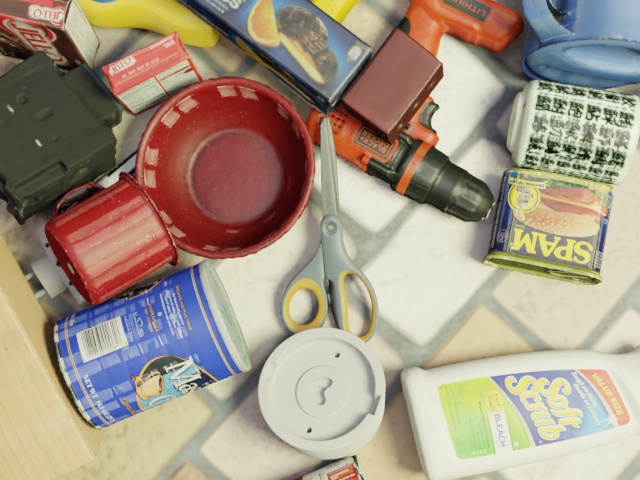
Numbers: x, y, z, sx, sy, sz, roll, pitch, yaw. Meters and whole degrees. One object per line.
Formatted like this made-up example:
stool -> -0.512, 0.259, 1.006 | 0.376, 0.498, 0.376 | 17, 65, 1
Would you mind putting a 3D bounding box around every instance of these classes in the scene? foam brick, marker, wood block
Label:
foam brick -> 0.062, -0.129, 0.902 | 0.051, 0.053, 0.078 | 37, 91, 10
marker -> -0.175, -0.065, 0.978 | 0.121, 0.020, 0.020 | -40, 83, -2
wood block -> -0.272, 0.103, 0.902 | 0.090, 0.091, 0.206 | -26, 100, 0

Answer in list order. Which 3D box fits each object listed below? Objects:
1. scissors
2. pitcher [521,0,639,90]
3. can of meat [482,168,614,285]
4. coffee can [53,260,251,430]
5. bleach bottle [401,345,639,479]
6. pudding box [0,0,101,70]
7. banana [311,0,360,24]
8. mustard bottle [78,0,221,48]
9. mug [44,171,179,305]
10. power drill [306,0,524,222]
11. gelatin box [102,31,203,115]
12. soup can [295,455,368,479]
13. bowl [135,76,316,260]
scissors -> -0.006, 0.001, 0.945 | 0.096, 0.016, 0.202 | -17, 95, 8
pitcher -> 0.241, -0.261, 0.919 | 0.145, 0.149, 0.243 | 4, 81, 3
can of meat -> 0.201, -0.012, 0.935 | 0.102, 0.057, 0.084 | 12, 82, 4
coffee can -> -0.143, 0.090, 0.918 | 0.140, 0.103, 0.103 | -22, 83, 0
bleach bottle -> 0.202, 0.133, 0.916 | 0.251, 0.068, 0.102 | -13, 83, -1
pudding box -> -0.252, -0.190, 0.949 | 0.090, 0.113, 0.039 | 14, 81, 4
banana -> 0.037, -0.227, 0.974 | 0.070, 0.037, 0.197 | 36, 82, 14
mustard bottle -> -0.178, -0.238, 0.976 | 0.191, 0.058, 0.096 | 12, 69, 5
mug -> -0.185, -0.006, 0.906 | 0.081, 0.093, 0.117 | -32, 57, -19
power drill -> 0.105, -0.128, 0.951 | 0.184, 0.057, 0.187 | 30, 86, 6
gelatin box -> -0.148, -0.148, 0.950 | 0.073, 0.089, 0.030 | -27, 83, 0
soup can -> -0.003, 0.233, 0.912 | 0.102, 0.068, 0.068 | -23, 83, 0
bowl -> -0.080, -0.061, 0.951 | 0.162, 0.055, 0.162 | -1, 84, 8
